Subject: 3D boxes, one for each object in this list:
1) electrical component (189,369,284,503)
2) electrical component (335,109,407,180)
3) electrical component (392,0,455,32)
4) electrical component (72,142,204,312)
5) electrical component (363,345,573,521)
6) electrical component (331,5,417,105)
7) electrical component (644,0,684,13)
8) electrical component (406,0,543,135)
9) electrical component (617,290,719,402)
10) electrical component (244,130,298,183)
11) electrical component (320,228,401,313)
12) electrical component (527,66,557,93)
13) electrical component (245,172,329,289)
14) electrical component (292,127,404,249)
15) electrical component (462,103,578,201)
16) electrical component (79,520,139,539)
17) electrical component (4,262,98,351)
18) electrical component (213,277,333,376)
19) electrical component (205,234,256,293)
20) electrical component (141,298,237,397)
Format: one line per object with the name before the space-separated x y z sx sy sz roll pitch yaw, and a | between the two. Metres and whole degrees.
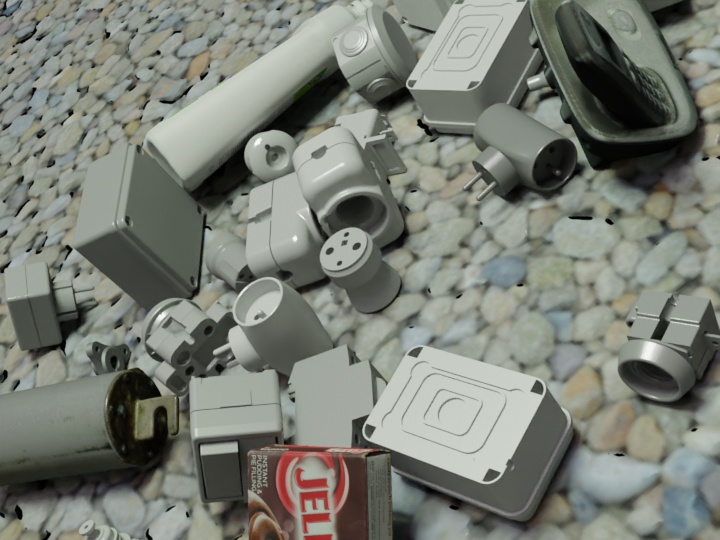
electrical component | -0.085 0.125 0.756 0.062 0.096 0.061 -4 45 -6
electrical component | -0.002 -0.103 0.931 0.081 0.042 0.063 -8 46 28
electrical component | 0.060 -0.280 0.989 0.057 0.113 0.078 -46 42 -13
electrical component | -0.195 -0.038 0.958 0.056 0.108 0.108 -23 44 21
electrical component | 0.070 0.104 0.689 0.113 0.057 0.078 13 63 41
electrical component | 0.015 -0.194 0.971 0.051 0.080 0.080 -26 43 21
electrical component | 0.216 -0.250 0.870 0.064 0.099 0.099 -24 44 25
electrical component | 0.101 -0.172 0.908 0.078 0.057 0.113 10 60 40
electrical component | 0.190 0.047 0.664 0.066 0.048 0.055 9 52 39
electrical component | -0.086 -0.106 0.993 0.048 0.048 0.062 -47 24 -9
electrical component | 0.000 0.000 0.829 0.045 0.055 0.045 -19 45 20
electrical component | 0.166 -0.160 0.869 0.061 0.035 0.035 -18 46 24
electrical component | -0.055 -0.033 0.897 0.059 0.053 0.095 -20 45 20
electrical component | -0.008 -0.058 0.855 0.054 0.095 0.059 -29 43 10
electrical component | 0.114 -0.084 0.831 0.079 0.044 0.077 -42 42 -4
electrical component | -0.169 0.205 0.756 0.040 0.078 0.040 -24 29 15
electrical component | -0.284 0.030 0.999 0.077 0.065 0.047 -11 42 -12
electrical component | -0.073 0.053 0.818 0.079 0.077 0.043 -26 43 14
electrical component | -0.104 -0.003 0.917 0.040 0.040 0.046 -46 48 -8
electrical component | -0.142 0.057 0.877 0.057 0.058 0.078 29 73 43
